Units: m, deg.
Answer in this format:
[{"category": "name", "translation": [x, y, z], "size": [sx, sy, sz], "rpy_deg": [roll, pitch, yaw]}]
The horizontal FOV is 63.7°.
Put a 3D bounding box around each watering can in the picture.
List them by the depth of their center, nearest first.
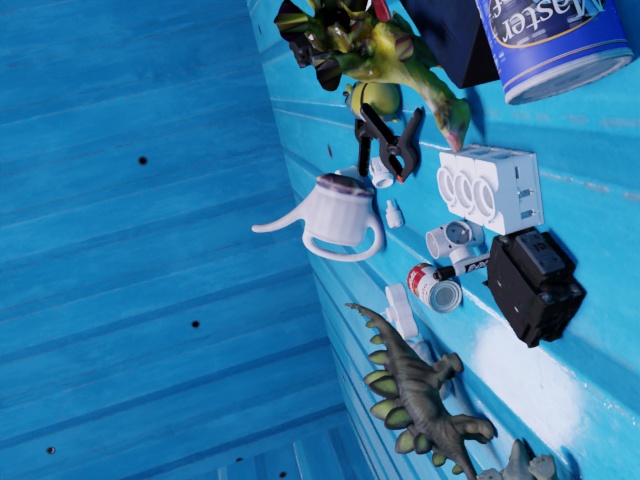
[{"category": "watering can", "translation": [0.004, -0.067, 1.332], "size": [0.105, 0.348, 0.222], "rpy_deg": [-57, -19, -75]}]

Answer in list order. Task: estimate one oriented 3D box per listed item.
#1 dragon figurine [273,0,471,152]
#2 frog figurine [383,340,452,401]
[{"category": "dragon figurine", "translation": [0.070, -0.291, 0.714], "size": [0.120, 0.244, 0.414], "rpy_deg": [-42, 74, 33]}, {"category": "frog figurine", "translation": [0.240, 0.302, 1.190], "size": [0.159, 0.123, 0.137], "rpy_deg": [-7, 91, 45]}]
